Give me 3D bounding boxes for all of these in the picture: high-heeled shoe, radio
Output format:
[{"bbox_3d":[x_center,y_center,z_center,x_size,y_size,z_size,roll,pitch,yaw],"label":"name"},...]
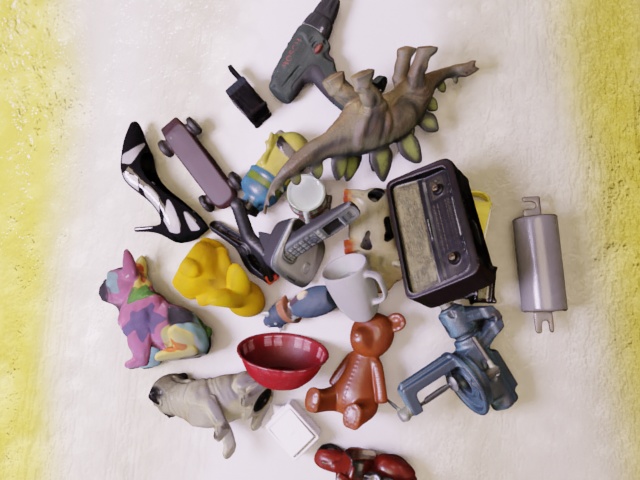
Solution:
[{"bbox_3d":[-0.296,-0.115,1.034,0.145,0.086,0.248,-6,87,0],"label":"high-heeled shoe"},{"bbox_3d":[0.198,-0.014,0.900,0.131,0.073,0.229,-24,59,29],"label":"radio"}]

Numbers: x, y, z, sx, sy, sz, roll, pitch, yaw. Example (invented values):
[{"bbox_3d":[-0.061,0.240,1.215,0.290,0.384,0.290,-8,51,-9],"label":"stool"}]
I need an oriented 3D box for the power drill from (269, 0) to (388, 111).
[{"bbox_3d":[0.027,-0.335,1.029,0.207,0.086,0.232,39,88,4],"label":"power drill"}]

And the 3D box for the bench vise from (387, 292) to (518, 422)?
[{"bbox_3d":[0.223,0.216,0.917,0.241,0.129,0.223,-29,97,-14],"label":"bench vise"}]

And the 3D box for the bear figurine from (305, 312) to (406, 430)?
[{"bbox_3d":[0.069,0.212,0.937,0.120,0.132,0.195,15,91,34],"label":"bear figurine"}]

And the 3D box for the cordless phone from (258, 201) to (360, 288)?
[{"bbox_3d":[-0.001,-0.002,0.950,0.184,0.146,0.089,-30,58,13],"label":"cordless phone"}]

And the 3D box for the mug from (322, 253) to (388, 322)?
[{"bbox_3d":[0.070,0.086,0.924,0.110,0.081,0.107,-4,122,34],"label":"mug"}]

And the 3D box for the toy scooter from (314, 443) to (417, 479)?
[{"bbox_3d":[0.077,0.397,0.909,0.184,0.135,0.075,13,83,5],"label":"toy scooter"}]

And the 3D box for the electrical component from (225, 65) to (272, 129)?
[{"bbox_3d":[-0.150,-0.280,1.040,0.048,0.075,0.119,-42,86,-1],"label":"electrical component"}]

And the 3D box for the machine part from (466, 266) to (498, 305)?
[{"bbox_3d":[0.253,0.077,0.981,0.139,0.039,0.084,2,92,3],"label":"machine part"}]

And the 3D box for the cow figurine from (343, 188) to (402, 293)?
[{"bbox_3d":[0.107,0.000,0.983,0.127,0.085,0.195,-4,82,11],"label":"cow figurine"}]

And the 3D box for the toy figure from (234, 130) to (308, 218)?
[{"bbox_3d":[-0.087,-0.124,1.015,0.089,0.082,0.180,32,82,-4],"label":"toy figure"}]

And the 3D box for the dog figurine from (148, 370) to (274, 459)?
[{"bbox_3d":[-0.195,0.271,0.978,0.191,0.121,0.172,28,44,29],"label":"dog figurine"}]

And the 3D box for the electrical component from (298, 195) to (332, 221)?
[{"bbox_3d":[-0.009,-0.043,1.025,0.063,0.021,0.094,9,82,6],"label":"electrical component"}]

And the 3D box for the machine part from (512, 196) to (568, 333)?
[{"bbox_3d":[0.390,0.042,0.952,0.079,0.079,0.243,-3,82,5],"label":"machine part"}]

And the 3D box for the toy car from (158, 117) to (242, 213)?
[{"bbox_3d":[-0.232,-0.147,1.043,0.089,0.053,0.202,-39,85,10],"label":"toy car"}]

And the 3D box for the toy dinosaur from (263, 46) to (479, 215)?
[{"bbox_3d":[0.088,-0.203,0.940,0.471,0.105,0.198,-26,115,-13],"label":"toy dinosaur"}]

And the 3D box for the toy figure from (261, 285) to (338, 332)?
[{"bbox_3d":[-0.038,0.124,0.980,0.154,0.058,0.064,-21,99,30],"label":"toy figure"}]

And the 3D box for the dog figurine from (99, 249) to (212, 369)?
[{"bbox_3d":[-0.306,0.122,0.993,0.192,0.108,0.219,-13,80,4],"label":"dog figurine"}]

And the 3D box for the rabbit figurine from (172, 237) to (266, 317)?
[{"bbox_3d":[-0.170,0.077,0.976,0.173,0.162,0.122,36,75,-9],"label":"rabbit figurine"}]
